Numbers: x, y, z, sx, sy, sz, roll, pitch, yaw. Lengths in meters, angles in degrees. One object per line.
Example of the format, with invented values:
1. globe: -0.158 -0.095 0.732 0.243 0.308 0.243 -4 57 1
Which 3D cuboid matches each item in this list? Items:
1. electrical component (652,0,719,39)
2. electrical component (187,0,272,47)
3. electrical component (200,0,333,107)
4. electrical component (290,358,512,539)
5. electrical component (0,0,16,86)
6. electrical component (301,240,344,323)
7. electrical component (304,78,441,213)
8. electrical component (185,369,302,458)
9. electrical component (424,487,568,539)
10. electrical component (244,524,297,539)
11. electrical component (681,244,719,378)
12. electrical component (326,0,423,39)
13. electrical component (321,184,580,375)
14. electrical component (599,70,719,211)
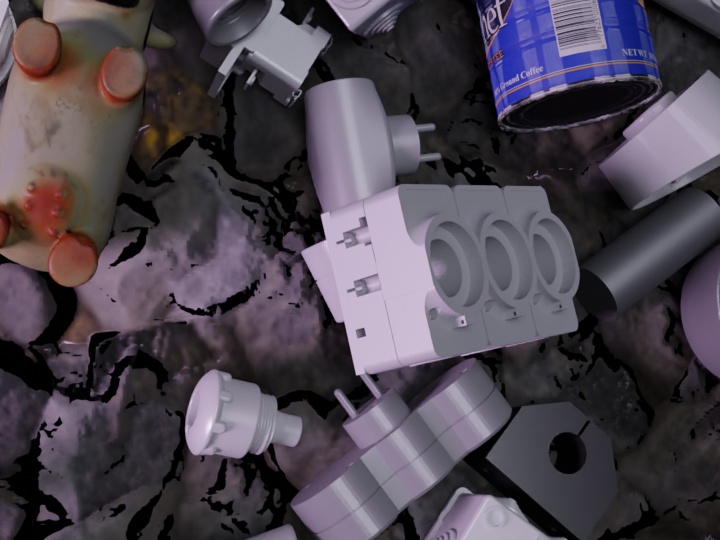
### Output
1. electrical component: 0.249 -0.205 0.746 0.077 0.044 0.079 26 74 -10
2. electrical component: -0.085 -0.163 0.598 0.044 0.044 0.065 -32 77 -19
3. electrical component: -0.055 -0.135 0.644 0.064 0.042 0.081 32 73 -8
4. electrical component: 0.015 0.092 0.617 0.138 0.052 0.073 -37 92 -20
5. electrical component: -0.229 -0.133 0.587 0.080 0.051 0.080 3 79 -16
6. electrical component: 0.000 0.000 0.630 0.055 0.055 0.047 -23 91 -19
7. electrical component: 0.011 -0.074 0.651 0.079 0.044 0.077 -8 83 -18
8. electrical component: -0.064 0.084 0.601 0.062 0.048 0.048 16 76 -20
9. electrical component: 0.077 0.186 0.621 0.100 0.048 0.099 37 72 -7
10. electrical component: -0.067 0.166 0.587 0.065 0.044 0.044 -6 82 -13
11. electrical component: 0.261 0.026 0.699 0.108 0.060 0.108 3 79 -16
12. electrical component: -0.008 -0.186 0.639 0.048 0.099 0.099 -38 93 11
13. electrical component: 0.059 0.002 0.605 0.150 0.062 0.089 -5 80 -51
14. electrical component: 0.204 -0.078 0.683 0.099 0.099 0.064 -41 87 -19
